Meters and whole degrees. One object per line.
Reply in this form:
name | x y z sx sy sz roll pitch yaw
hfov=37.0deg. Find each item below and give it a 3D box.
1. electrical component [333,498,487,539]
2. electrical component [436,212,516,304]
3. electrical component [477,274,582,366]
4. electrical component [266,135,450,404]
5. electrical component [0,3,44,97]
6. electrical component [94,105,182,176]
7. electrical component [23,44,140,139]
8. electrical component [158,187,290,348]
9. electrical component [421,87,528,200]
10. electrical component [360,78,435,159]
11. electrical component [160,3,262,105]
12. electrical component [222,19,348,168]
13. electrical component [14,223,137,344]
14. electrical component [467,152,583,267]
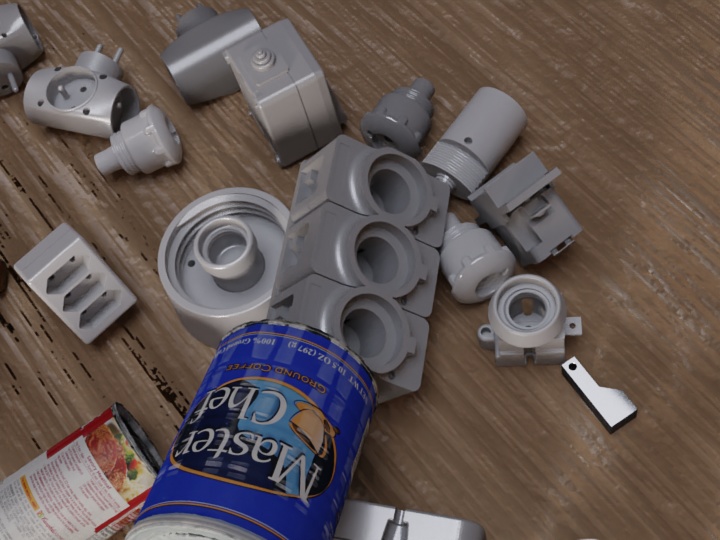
electrical component | 0.022 0.174 0.627 0.095 0.053 0.059 7 65 14
electrical component | 0.071 -0.012 0.719 0.048 0.048 0.062 -29 55 -5
electrical component | 0.107 0.033 0.681 0.066 0.055 0.048 -3 63 9
electrical component | 0.000 0.000 0.691 0.089 0.062 0.150 23 62 -24
electrical component | -0.296 -0.167 0.867 0.077 0.043 0.079 -26 62 -3
electrical component | -0.168 -0.091 0.805 0.062 0.048 0.048 -25 61 6
electrical component | -0.209 -0.143 0.838 0.077 0.044 0.079 12 66 16
electrical component | -0.086 -0.006 0.735 0.108 0.060 0.108 -4 63 9
electrical component | 0.077 -0.084 0.754 0.043 0.043 0.081 31 73 23
electrical component | 0.033 -0.112 0.777 0.048 0.048 0.062 23 62 20
electrical component | -0.118 -0.177 0.838 0.077 0.044 0.079 -30 62 -5
electrical component | -0.052 -0.132 0.773 0.061 0.096 0.061 -29 62 -5
electrical component | -0.205 0.004 0.756 0.047 0.065 0.077 -43 35 -12
electrical component | 0.110 -0.037 0.708 0.042 0.081 0.063 -37 92 -8
